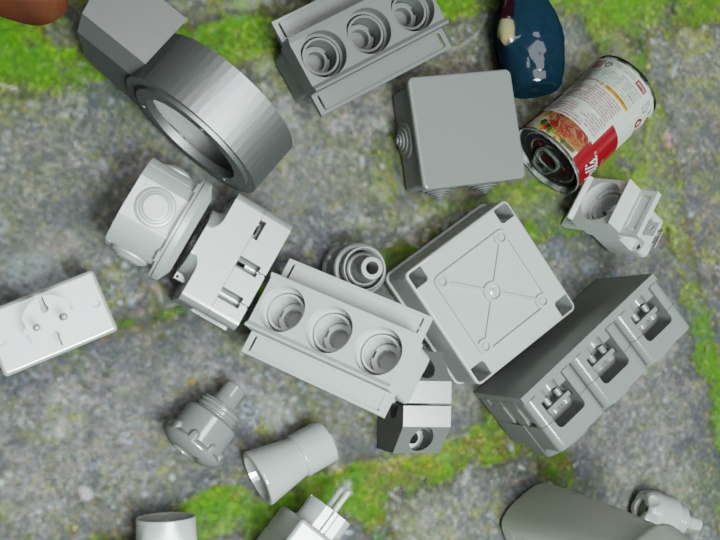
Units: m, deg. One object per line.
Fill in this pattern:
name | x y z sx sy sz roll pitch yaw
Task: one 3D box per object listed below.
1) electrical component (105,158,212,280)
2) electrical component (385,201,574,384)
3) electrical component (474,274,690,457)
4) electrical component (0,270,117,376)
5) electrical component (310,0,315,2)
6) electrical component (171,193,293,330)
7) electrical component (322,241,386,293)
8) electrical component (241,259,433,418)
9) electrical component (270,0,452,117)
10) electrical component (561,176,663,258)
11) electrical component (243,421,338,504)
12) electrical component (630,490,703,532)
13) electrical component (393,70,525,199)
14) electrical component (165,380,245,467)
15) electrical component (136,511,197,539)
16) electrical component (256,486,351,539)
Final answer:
electrical component | -0.144 -0.037 0.775 0.051 0.080 0.080 30 79 -8
electrical component | 0.095 0.018 0.858 0.109 0.056 0.108 -36 98 -16
electrical component | 0.180 0.075 0.863 0.150 0.089 0.061 -40 99 -15
electrical component | -0.216 0.037 0.749 0.083 0.076 0.047 -23 94 -17
electrical component | -0.033 -0.263 0.831 0.061 0.062 0.096 -32 96 -17
electrical component | -0.100 -0.008 0.802 0.056 0.050 0.089 31 78 -13
electrical component | 0.000 0.000 0.826 0.048 0.062 0.048 1 87 -17
electrical component | -0.014 0.052 0.790 0.121 0.063 0.078 22 78 24
electrical component | -0.002 -0.178 0.835 0.121 0.063 0.078 -30 96 -17
electrical component | 0.214 -0.043 0.893 0.064 0.081 0.042 38 76 -35
electrical component | -0.050 0.143 0.814 0.065 0.044 0.044 -26 95 -22
electrical component | 0.262 0.209 0.911 0.061 0.035 0.035 19 81 -18
electrical component | 0.077 -0.109 0.864 0.100 0.048 0.099 -8 89 -18
electrical component | -0.110 0.111 0.796 0.048 0.048 0.062 41 70 -11
electrical component | -0.157 0.217 0.773 0.079 0.044 0.077 -1 87 -17
electrical component | -0.033 0.194 0.802 0.047 0.066 0.076 41 76 -11
